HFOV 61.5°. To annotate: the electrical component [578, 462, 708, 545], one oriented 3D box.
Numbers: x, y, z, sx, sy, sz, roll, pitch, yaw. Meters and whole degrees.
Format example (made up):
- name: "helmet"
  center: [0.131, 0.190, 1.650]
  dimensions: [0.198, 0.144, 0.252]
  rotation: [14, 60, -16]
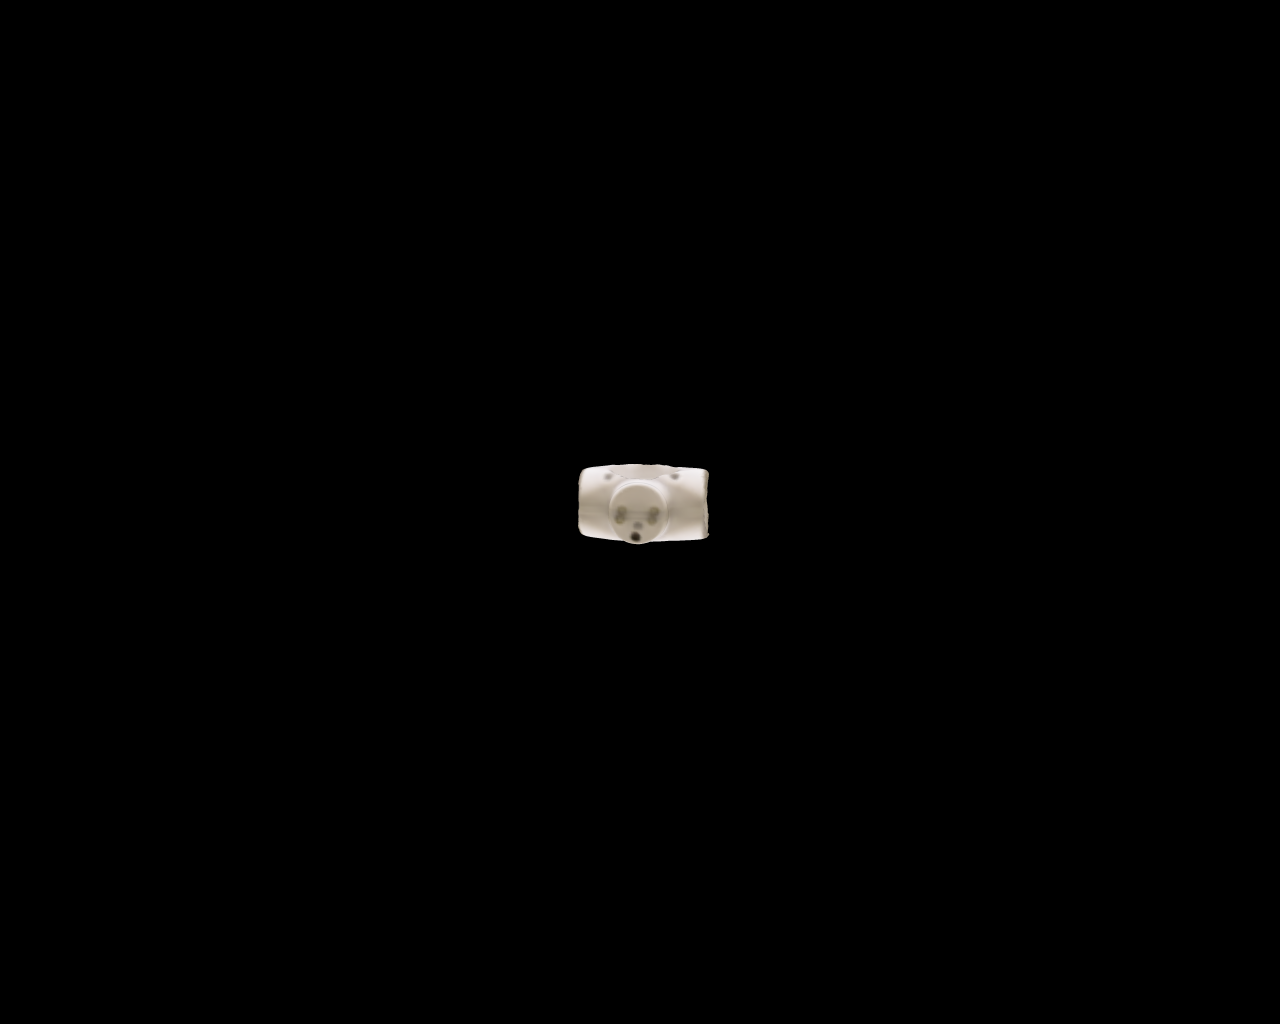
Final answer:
- name: "electrical component"
  center: [0.001, -0.003, 0.650]
  dimensions: [0.077, 0.044, 0.079]
  rotation: [1, 12, 7]
